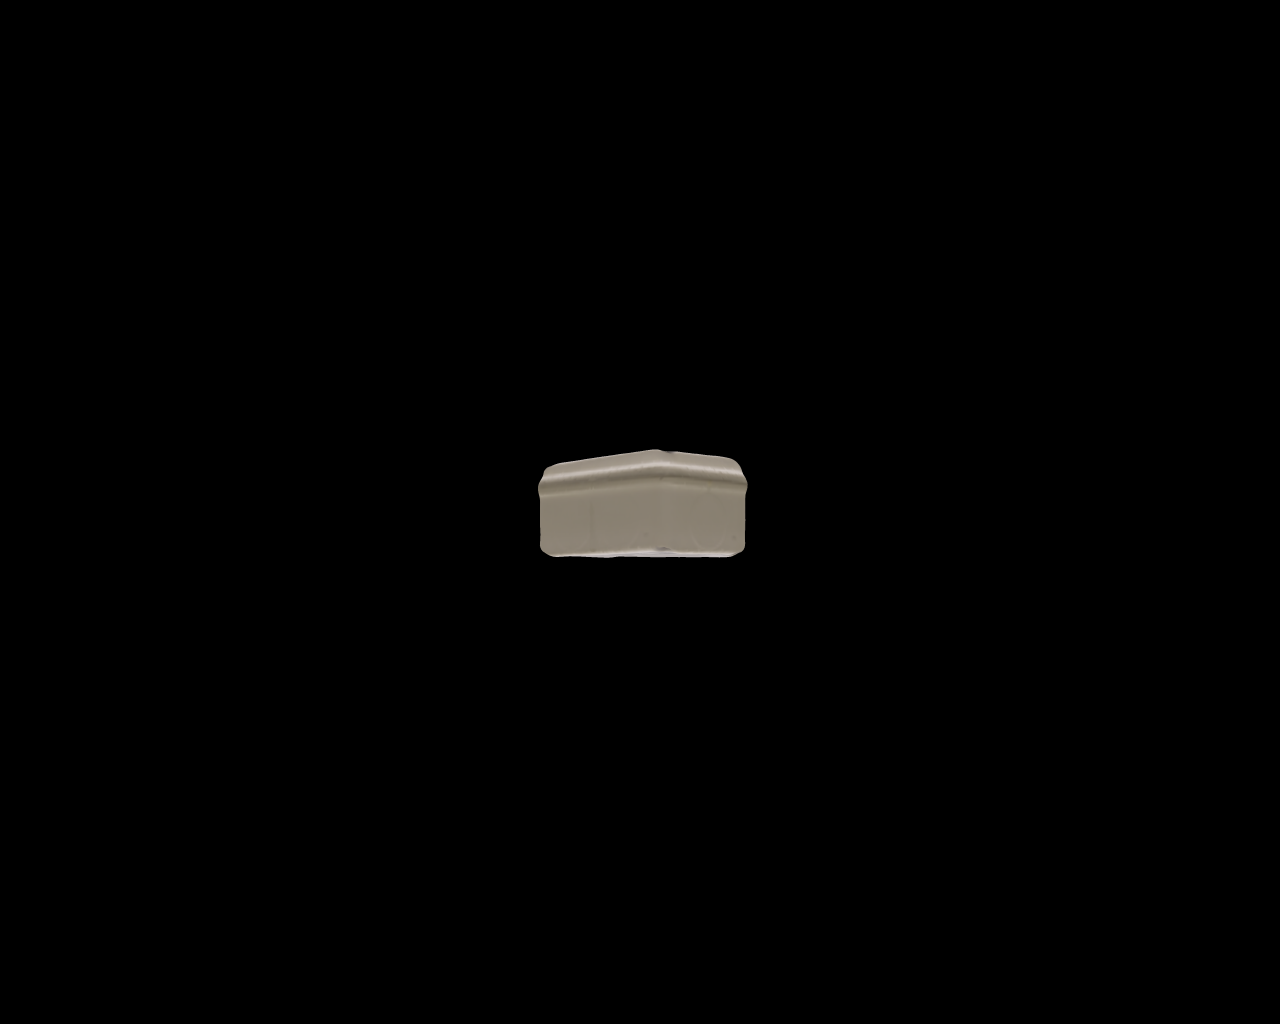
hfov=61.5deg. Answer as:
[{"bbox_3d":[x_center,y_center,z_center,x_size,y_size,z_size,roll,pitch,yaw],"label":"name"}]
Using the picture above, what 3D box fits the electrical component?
[{"bbox_3d":[0.001,-0.003,0.650,0.113,0.057,0.078,-4,-6,43],"label":"electrical component"}]
